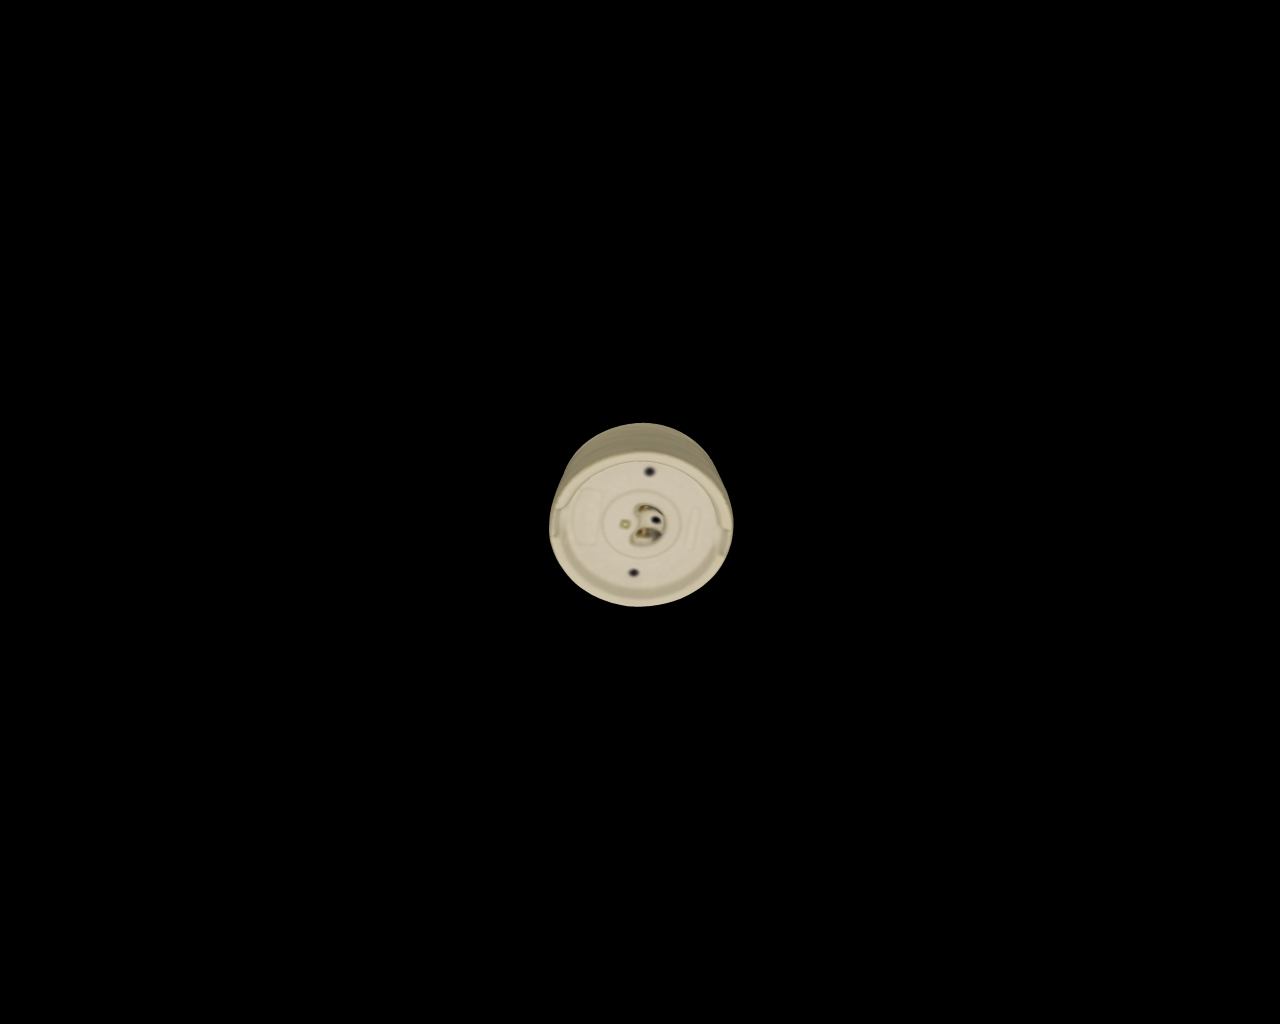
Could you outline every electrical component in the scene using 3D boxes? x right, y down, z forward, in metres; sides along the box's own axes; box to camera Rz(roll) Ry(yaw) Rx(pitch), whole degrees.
[{"bbox_3d":[0.001,-0.003,0.650,0.108,0.108,0.060,0,30,0],"label":"electrical component"}]
